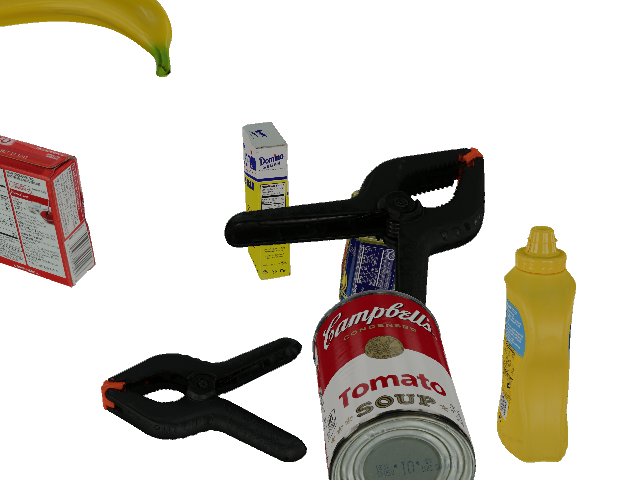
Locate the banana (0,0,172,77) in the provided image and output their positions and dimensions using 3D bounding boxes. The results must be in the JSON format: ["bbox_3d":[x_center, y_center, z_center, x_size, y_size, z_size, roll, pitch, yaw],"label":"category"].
[{"bbox_3d":[-0.193,-0.180,0.835,0.198,0.069,0.037,15,-38,18],"label":"banana"}]

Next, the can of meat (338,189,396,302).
[{"bbox_3d":[0.050,0.011,1.033,0.057,0.084,0.102,9,29,0],"label":"can of meat"}]

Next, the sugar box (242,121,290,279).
[{"bbox_3d":[-0.068,-0.050,1.328,0.048,0.176,0.093,-9,25,-12],"label":"sugar box"}]

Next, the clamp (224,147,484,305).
[{"bbox_3d":[0.060,-0.006,0.764,0.209,0.036,0.165,-28,52,-34],"label":"clamp"}]

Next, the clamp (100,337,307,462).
[{"bbox_3d":[-0.090,0.121,0.882,0.171,0.039,0.120,9,38,-1],"label":"clamp"}]

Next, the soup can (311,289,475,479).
[{"bbox_3d":[0.033,0.079,0.516,0.068,0.068,0.102,0,29,-5],"label":"soup can"}]

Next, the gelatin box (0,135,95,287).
[{"bbox_3d":[-0.186,-0.021,0.679,0.073,0.089,0.030,16,41,21],"label":"gelatin box"}]

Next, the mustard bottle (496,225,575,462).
[{"bbox_3d":[0.181,0.082,0.897,0.058,0.192,0.096,-1,17,1],"label":"mustard bottle"}]
